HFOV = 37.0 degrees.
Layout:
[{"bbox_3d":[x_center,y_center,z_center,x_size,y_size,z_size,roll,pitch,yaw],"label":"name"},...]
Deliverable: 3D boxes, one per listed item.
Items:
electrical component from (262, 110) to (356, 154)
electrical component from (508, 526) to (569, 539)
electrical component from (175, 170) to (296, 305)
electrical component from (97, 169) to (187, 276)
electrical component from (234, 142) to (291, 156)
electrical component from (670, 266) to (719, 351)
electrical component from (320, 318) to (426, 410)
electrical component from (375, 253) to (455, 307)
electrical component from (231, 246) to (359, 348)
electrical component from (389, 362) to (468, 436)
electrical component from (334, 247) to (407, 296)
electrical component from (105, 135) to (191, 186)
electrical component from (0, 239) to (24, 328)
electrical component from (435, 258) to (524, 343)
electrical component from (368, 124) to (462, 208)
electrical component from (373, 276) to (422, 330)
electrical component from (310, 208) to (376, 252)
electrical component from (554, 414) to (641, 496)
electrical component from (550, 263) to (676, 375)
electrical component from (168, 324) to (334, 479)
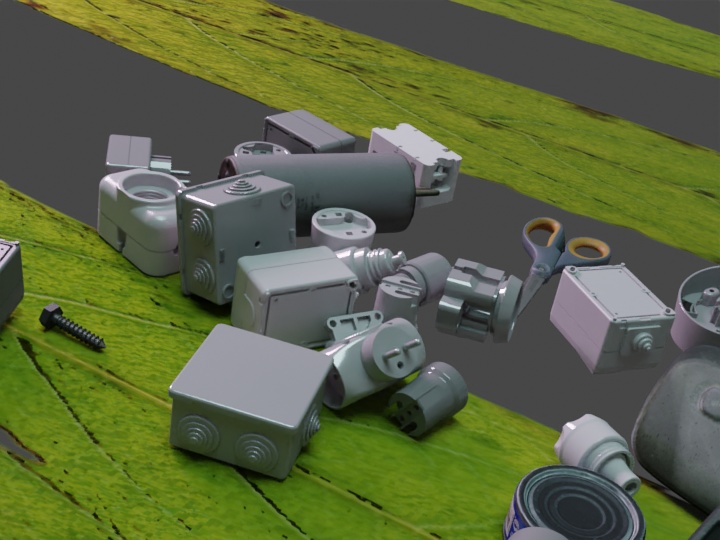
[{"bbox_3d":[-0.046,-0.111,1.064,0.096,0.061,0.061,33,37,33],"label":"electrical component"},{"bbox_3d":[0.100,0.181,0.620,0.055,0.055,0.047,22,28,18],"label":"electrical component"},{"bbox_3d":[-0.097,-0.026,0.867,0.100,0.099,0.048,-20,29,-41],"label":"electrical component"},{"bbox_3d":[-0.179,-0.045,0.911,0.054,0.059,0.095,-18,41,-40],"label":"electrical component"},{"bbox_3d":[-0.095,-0.089,1.025,0.055,0.047,0.055,8,30,-5],"label":"electrical component"},{"bbox_3d":[0.317,0.042,0.914,0.099,0.064,0.099,8,30,-5],"label":"electrical component"},{"bbox_3d":[0.014,0.062,0.771,0.077,0.079,0.044,-22,86,-34],"label":"electrical component"},{"bbox_3d":[0.044,0.012,0.903,0.078,0.040,0.040,-20,42,-41],"label":"electrical component"},{"bbox_3d":[-0.048,0.021,0.837,0.096,0.061,0.061,-9,35,-30],"label":"electrical component"},{"bbox_3d":[0.048,0.093,0.769,0.040,0.040,0.046,31,41,31],"label":"electrical component"},{"bbox_3d":[0.000,0.000,0.884,0.078,0.040,0.040,-15,24,19],"label":"electrical component"},{"bbox_3d":[-0.194,-0.087,0.990,0.077,0.047,0.065,4,31,-12],"label":"electrical component"},{"bbox_3d":[-0.289,0.023,0.766,0.062,0.061,0.096,13,38,5],"label":"electrical component"},{"bbox_3d":[0.100,0.027,0.879,0.057,0.058,0.078,15,30,13],"label":"electrical component"},{"bbox_3d":[0.052,-0.102,1.084,0.050,0.055,0.089,-15,38,-36],"label":"electrical component"},{"bbox_3d":[0.028,0.033,0.856,0.040,0.046,0.040,8,28,-4],"label":"electrical component"},{"bbox_3d":[-0.017,-0.020,0.932,0.055,0.047,0.055,8,30,-5],"label":"electrical component"},{"bbox_3d":[0.165,0.130,0.732,0.043,0.043,0.062,-5,28,-25],"label":"electrical component"},{"bbox_3d":[0.207,0.045,0.877,0.062,0.061,0.096,-3,33,-22],"label":"electrical component"},{"bbox_3d":[-0.074,0.088,0.727,0.100,0.048,0.099,16,30,9],"label":"electrical component"}]
